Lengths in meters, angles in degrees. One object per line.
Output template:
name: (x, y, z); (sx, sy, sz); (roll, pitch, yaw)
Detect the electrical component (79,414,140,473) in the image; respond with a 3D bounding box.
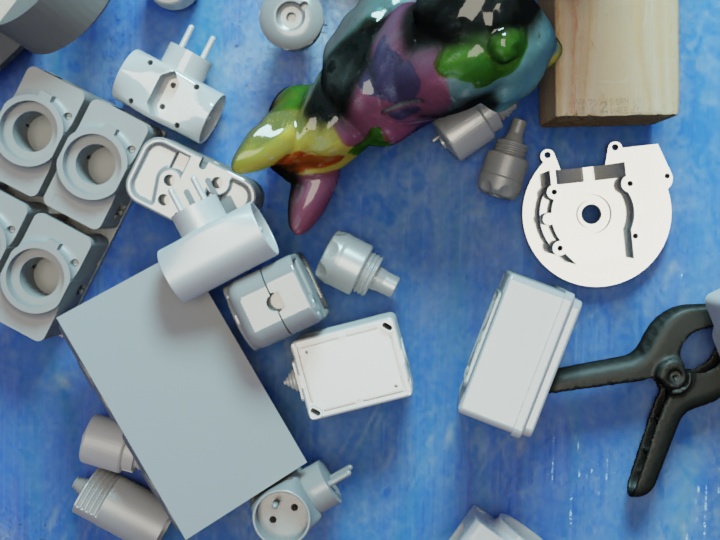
electrical component: (-0.186, 0.142, 0.854); (0.078, 0.040, 0.040); (16, 93, 2)

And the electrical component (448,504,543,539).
electrical component: (0.115, 0.228, 0.836); (0.089, 0.050, 0.055); (35, 94, 1)

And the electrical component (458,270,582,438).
electrical component: (0.116, 0.059, 0.800); (0.056, 0.109, 0.108); (21, 94, 5)

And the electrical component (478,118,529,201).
electrical component: (0.114, -0.087, 0.830); (0.035, 0.035, 0.061); (18, 90, 2)

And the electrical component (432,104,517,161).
electrical component: (0.092, -0.118, 0.827); (0.078, 0.040, 0.040); (-35, 90, 4)

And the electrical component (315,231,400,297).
electrical component: (0.000, 0.000, 0.836); (0.062, 0.043, 0.043); (27, 94, 1)

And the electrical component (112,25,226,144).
electrical component: (-0.140, -0.151, 0.837); (0.077, 0.043, 0.079); (28, 94, 1)

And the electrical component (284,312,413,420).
electrical component: (-0.011, 0.074, 0.831); (0.096, 0.061, 0.061); (-15, 92, 4)

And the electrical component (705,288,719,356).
electrical component: (0.341, 0.084, 0.795); (0.105, 0.060, 0.186); (-25, 99, -7)

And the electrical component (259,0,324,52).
electrical component: (-0.050, -0.188, 0.821); (0.048, 0.062, 0.048); (0, 92, 3)

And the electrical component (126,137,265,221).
electrical component: (-0.125, -0.061, 0.832); (0.095, 0.059, 0.053); (27, 94, 2)

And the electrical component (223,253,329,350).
electrical component: (-0.064, 0.024, 0.814); (0.059, 0.095, 0.053); (-25, 91, 4)

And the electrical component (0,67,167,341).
electrical component: (-0.246, -0.051, 0.839); (0.105, 0.060, 0.186); (28, 94, 2)

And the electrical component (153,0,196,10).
electrical component: (-0.147, -0.225, 0.824); (0.043, 0.062, 0.043); (0, 92, 3)

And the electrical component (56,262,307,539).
electrical component: (-0.138, 0.094, 0.822); (0.105, 0.060, 0.186); (-30, 90, -19)

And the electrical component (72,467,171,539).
electrical component: (-0.191, 0.187, 0.855); (0.081, 0.043, 0.043); (27, 94, 2)

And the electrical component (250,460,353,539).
electrical component: (-0.040, 0.172, 0.829); (0.079, 0.077, 0.043); (-30, 91, 4)

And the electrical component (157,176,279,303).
electrical component: (-0.111, -0.029, 0.779); (0.077, 0.044, 0.079); (-28, 93, 5)
